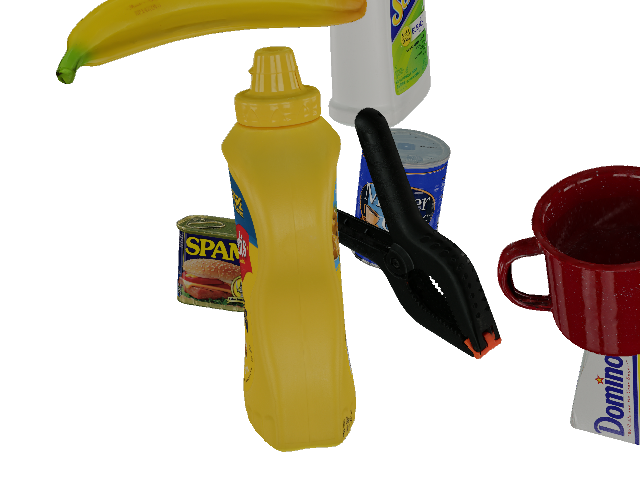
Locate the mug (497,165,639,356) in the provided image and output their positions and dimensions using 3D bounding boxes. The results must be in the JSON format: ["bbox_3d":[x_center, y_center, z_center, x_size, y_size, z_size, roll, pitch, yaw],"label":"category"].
[{"bbox_3d":[0.166,0.017,0.642,0.117,0.081,0.093,-10,40,8],"label":"mug"}]

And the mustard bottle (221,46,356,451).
[{"bbox_3d":[-0.016,0.000,0.530,0.058,0.192,0.096,-5,20,-4],"label":"mustard bottle"}]

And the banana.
[{"bbox_3d":[-0.072,-0.136,0.658,0.197,0.070,0.037,-18,-34,-16],"label":"banana"}]

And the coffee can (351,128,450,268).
[{"bbox_3d":[0.093,-0.049,1.264,0.103,0.140,0.103,4,28,-2],"label":"coffee can"}]

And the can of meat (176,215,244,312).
[{"bbox_3d":[-0.099,0.024,1.106,0.102,0.084,0.057,8,16,13],"label":"can of meat"}]

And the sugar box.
[{"bbox_3d":[0.317,0.142,0.946,0.176,0.093,0.048,11,23,15],"label":"sugar box"}]

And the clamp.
[{"bbox_3d":[0.072,0.002,0.859,0.036,0.210,0.165,-32,-21,-29],"label":"clamp"}]

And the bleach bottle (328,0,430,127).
[{"bbox_3d":[0.041,-0.222,0.847,0.068,0.251,0.102,12,36,27],"label":"bleach bottle"}]
